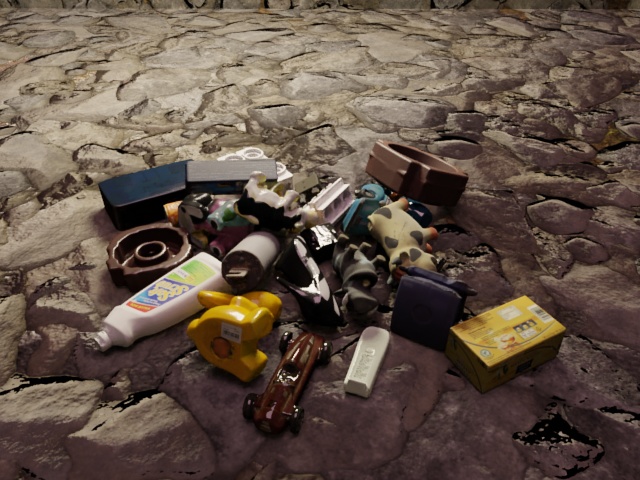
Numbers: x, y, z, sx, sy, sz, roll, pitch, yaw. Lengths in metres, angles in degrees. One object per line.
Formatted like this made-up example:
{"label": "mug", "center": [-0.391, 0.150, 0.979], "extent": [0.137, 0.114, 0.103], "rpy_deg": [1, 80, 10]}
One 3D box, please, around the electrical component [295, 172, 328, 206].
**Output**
{"label": "electrical component", "center": [-0.017, -0.121, 1.295], "extent": [0.078, 0.045, 0.102], "rpy_deg": [-30, 36, 6]}

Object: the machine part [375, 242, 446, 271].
{"label": "machine part", "center": [0.180, 0.036, 1.092], "extent": [0.139, 0.039, 0.084], "rpy_deg": [24, 51, 26]}

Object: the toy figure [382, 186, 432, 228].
{"label": "toy figure", "center": [0.187, -0.078, 1.221], "extent": [0.058, 0.064, 0.155], "rpy_deg": [-40, 47, -10]}

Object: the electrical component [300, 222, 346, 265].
{"label": "electrical component", "center": [-0.002, -0.003, 1.133], "extent": [0.075, 0.047, 0.119], "rpy_deg": [-14, 41, -19]}

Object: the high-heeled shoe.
{"label": "high-heeled shoe", "center": [-0.012, 0.073, 1.029], "extent": [0.145, 0.086, 0.249], "rpy_deg": [33, 21, -8]}

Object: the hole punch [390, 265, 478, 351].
{"label": "hole punch", "center": [0.186, 0.116, 0.926], "extent": [0.142, 0.115, 0.092], "rpy_deg": [21, 50, 26]}

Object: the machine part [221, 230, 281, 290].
{"label": "machine part", "center": [-0.126, 0.034, 1.008], "extent": [0.079, 0.079, 0.243], "rpy_deg": [4, 12, 5]}

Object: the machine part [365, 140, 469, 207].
{"label": "machine part", "center": [0.223, -0.154, 1.250], "extent": [0.201, 0.087, 0.202], "rpy_deg": [5, 24, -37]}

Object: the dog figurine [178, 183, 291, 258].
{"label": "dog figurine", "center": [-0.171, -0.059, 1.162], "extent": [0.192, 0.108, 0.219], "rpy_deg": [26, 40, 34]}

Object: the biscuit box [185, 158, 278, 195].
{"label": "biscuit box", "center": [-0.199, -0.140, 1.204], "extent": [0.203, 0.059, 0.063], "rpy_deg": [-2, 61, -12]}

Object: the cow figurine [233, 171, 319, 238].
{"label": "cow figurine", "center": [-0.085, -0.055, 1.074], "extent": [0.167, 0.068, 0.098], "rpy_deg": [30, 56, -10]}

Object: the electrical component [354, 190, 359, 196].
{"label": "electrical component", "center": [0.133, -0.111, 1.297], "extent": [0.094, 0.021, 0.063], "rpy_deg": [-9, 39, -13]}

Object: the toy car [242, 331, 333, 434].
{"label": "toy car", "center": [-0.045, 0.212, 0.843], "extent": [0.089, 0.053, 0.202], "rpy_deg": [10, 39, 18]}

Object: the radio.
{"label": "radio", "center": [-0.381, -0.108, 1.250], "extent": [0.230, 0.073, 0.131], "rpy_deg": [-20, 42, -22]}

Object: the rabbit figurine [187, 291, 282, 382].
{"label": "rabbit figurine", "center": [-0.134, 0.142, 0.910], "extent": [0.163, 0.121, 0.173], "rpy_deg": [6, 22, 23]}

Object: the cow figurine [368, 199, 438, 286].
{"label": "cow figurine", "center": [0.158, 0.010, 1.032], "extent": [0.127, 0.085, 0.195], "rpy_deg": [-16, 48, -22]}

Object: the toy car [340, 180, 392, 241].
{"label": "toy car", "center": [0.116, -0.058, 1.174], "extent": [0.103, 0.109, 0.162], "rpy_deg": [31, 28, 3]}

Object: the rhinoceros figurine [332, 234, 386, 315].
{"label": "rhinoceros figurine", "center": [0.063, 0.064, 0.996], "extent": [0.073, 0.112, 0.190], "rpy_deg": [22, 18, -19]}

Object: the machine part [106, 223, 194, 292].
{"label": "machine part", "center": [-0.337, 0.033, 1.075], "extent": [0.179, 0.056, 0.179], "rpy_deg": [-1, 36, 0]}

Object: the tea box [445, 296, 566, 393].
{"label": "tea box", "center": [0.305, 0.168, 0.888], "extent": [0.170, 0.068, 0.098], "rpy_deg": [-17, 39, -20]}
